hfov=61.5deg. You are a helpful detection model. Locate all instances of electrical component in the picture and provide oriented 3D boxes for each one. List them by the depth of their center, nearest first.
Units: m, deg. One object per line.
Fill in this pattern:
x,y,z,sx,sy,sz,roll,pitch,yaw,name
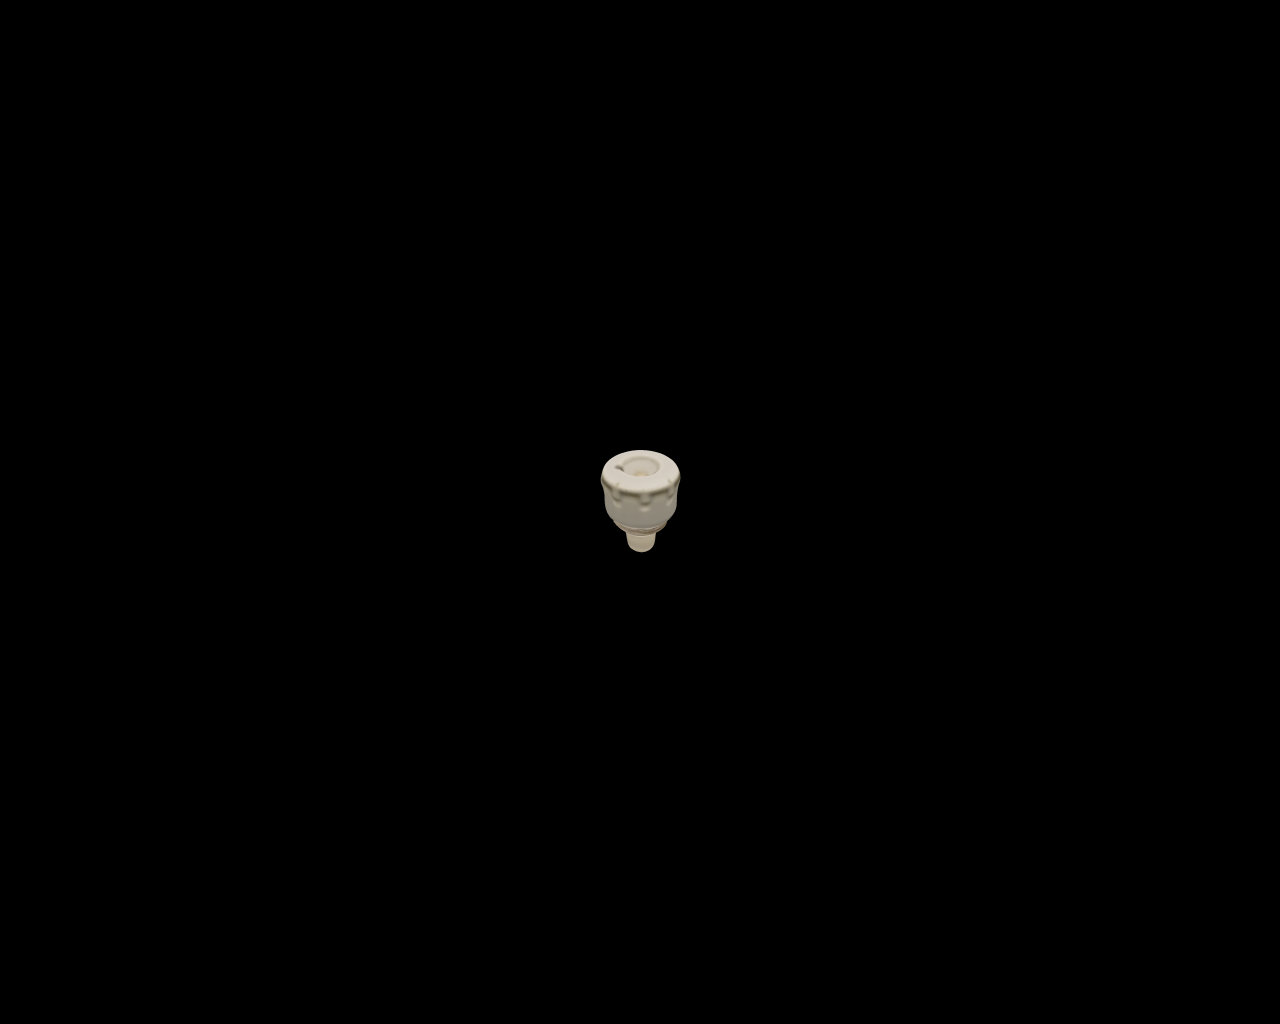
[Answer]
0.001,-0.003,0.650,0.048,0.062,0.048,0,34,0,electrical component
